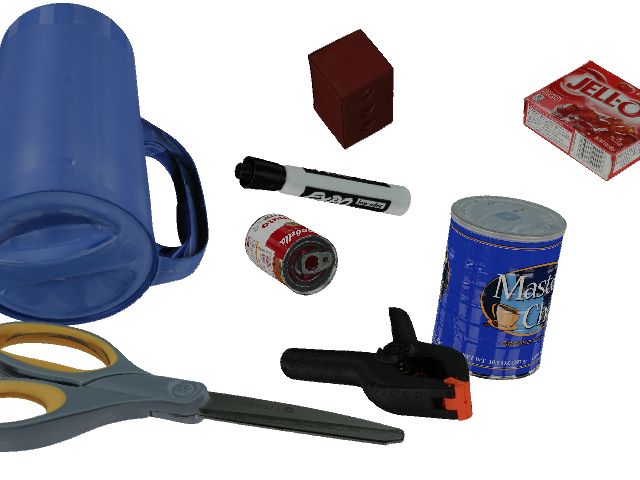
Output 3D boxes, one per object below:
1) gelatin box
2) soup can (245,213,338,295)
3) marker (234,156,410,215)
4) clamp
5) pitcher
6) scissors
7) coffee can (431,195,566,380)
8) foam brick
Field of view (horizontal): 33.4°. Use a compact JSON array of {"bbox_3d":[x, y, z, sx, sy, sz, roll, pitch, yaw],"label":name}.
[{"bbox_3d":[0.208,-0.092,0.799,0.073,0.030,0.089,-30,51,-24],"label":"gelatin box"},{"bbox_3d":[-0.034,0.014,1.191,0.068,0.068,0.102,0,15,-29],"label":"soup can"},{"bbox_3d":[0.002,-0.032,0.642,0.120,0.020,0.020,9,-5,-34],"label":"marker"},{"bbox_3d":[0.047,0.098,0.808,0.120,0.039,0.172,-22,19,-17],"label":"clamp"},{"bbox_3d":[-0.180,-0.065,0.795,0.145,0.243,0.149,-23,-45,13],"label":"pitcher"},{"bbox_3d":[-0.075,0.076,0.454,0.202,0.016,0.096,15,29,24],"label":"scissors"},{"bbox_3d":[0.161,0.041,0.975,0.103,0.140,0.103,5,21,-2],"label":"coffee can"},{"bbox_3d":[0.026,-0.126,0.889,0.053,0.051,0.078,-30,-26,-11],"label":"foam brick"}]
